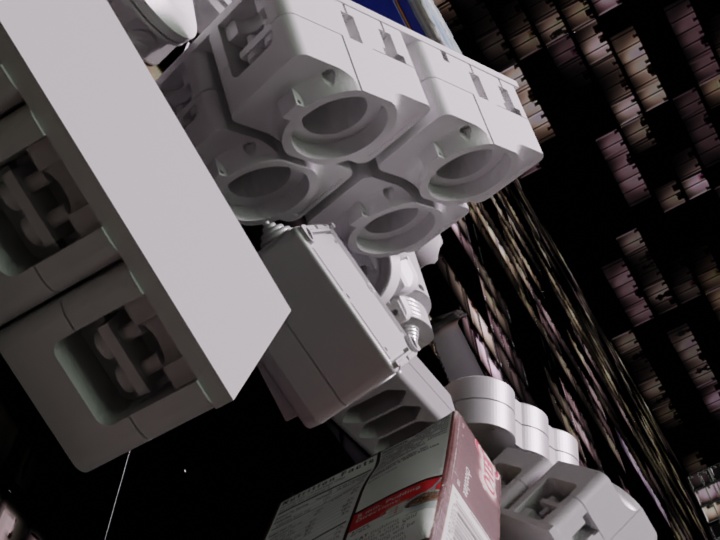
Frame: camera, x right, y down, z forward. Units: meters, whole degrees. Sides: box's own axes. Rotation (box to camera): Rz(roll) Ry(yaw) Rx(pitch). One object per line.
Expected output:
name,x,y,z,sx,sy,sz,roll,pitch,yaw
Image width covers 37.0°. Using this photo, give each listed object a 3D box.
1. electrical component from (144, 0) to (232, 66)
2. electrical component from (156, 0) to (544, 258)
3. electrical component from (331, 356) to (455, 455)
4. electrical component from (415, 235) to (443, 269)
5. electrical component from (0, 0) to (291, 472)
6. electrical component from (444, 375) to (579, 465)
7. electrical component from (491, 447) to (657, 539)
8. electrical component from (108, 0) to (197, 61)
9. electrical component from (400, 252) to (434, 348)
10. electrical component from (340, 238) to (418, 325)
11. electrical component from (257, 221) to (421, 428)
electrical component,-0.098,-0.141,0.568,0.045,0.055,0.045,56,14,-23
electrical component,-0.003,-0.068,0.549,0.186,0.105,0.060,13,50,-46
electrical component,0.013,0.060,0.604,0.083,0.047,0.075,50,18,-43
electrical component,0.039,-0.030,0.889,0.062,0.043,0.043,44,22,-50
electrical component,-0.093,-0.024,0.339,0.150,0.062,0.089,60,14,-9
electrical component,0.109,0.138,0.765,0.138,0.052,0.073,38,42,-36
electrical component,0.152,0.207,0.694,0.186,0.060,0.105,58,-23,-16
electrical component,-0.115,-0.132,0.496,0.080,0.051,0.080,57,14,-23
electrical component,0.026,0.021,0.737,0.043,0.043,0.081,49,19,-44
electrical component,0.000,0.000,0.655,0.078,0.058,0.057,64,10,8
electrical component,-0.026,0.021,0.519,0.096,0.061,0.062,55,13,5
